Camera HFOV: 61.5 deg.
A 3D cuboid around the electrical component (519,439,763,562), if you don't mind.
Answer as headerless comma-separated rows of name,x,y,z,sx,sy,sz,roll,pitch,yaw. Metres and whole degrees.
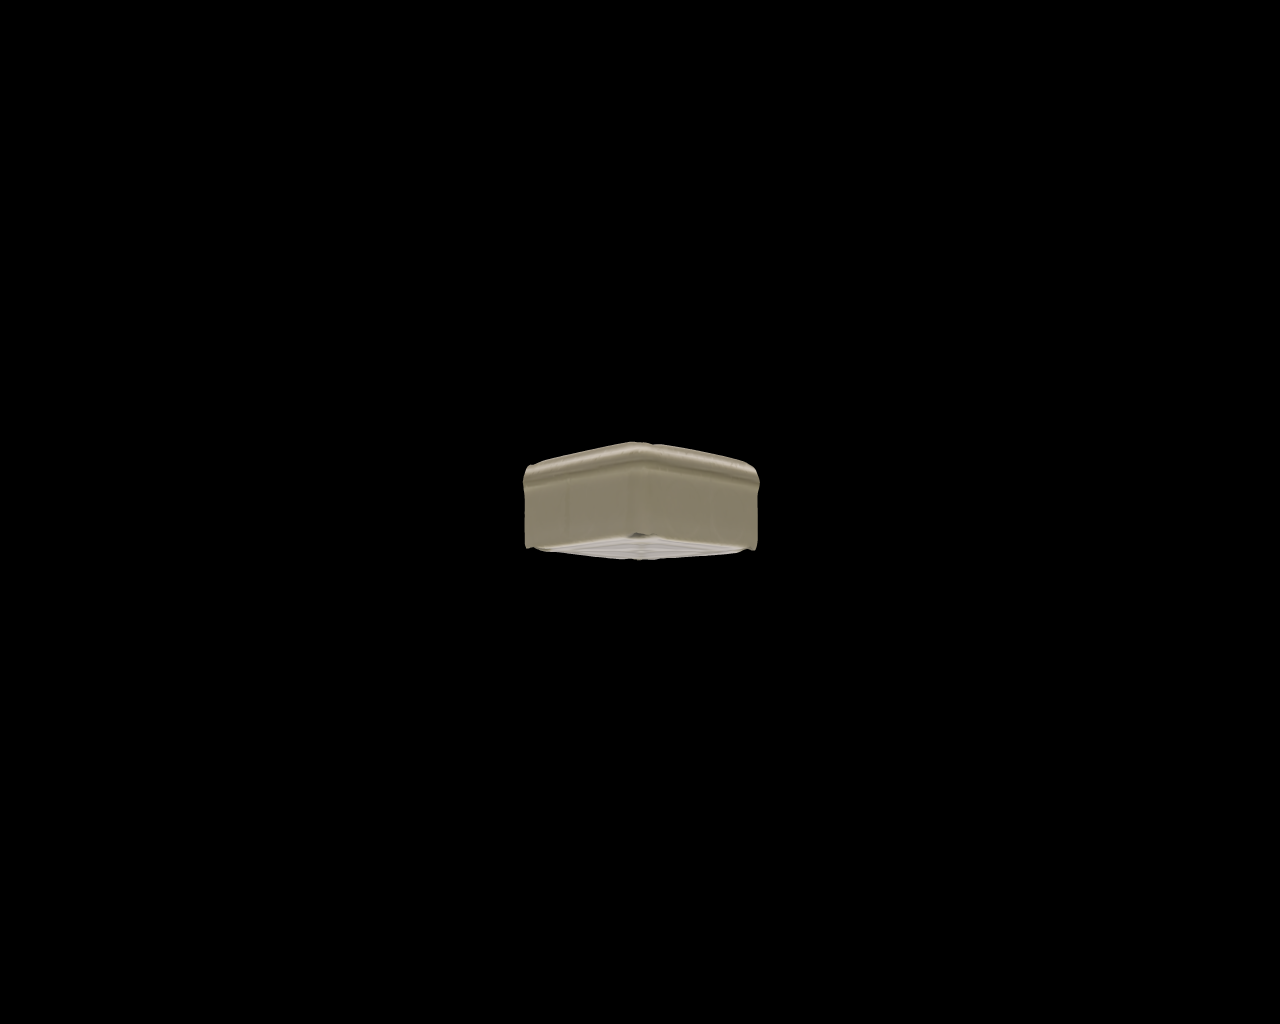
electrical component,0.001,-0.003,0.650,0.108,0.056,0.109,-8,-11,43
